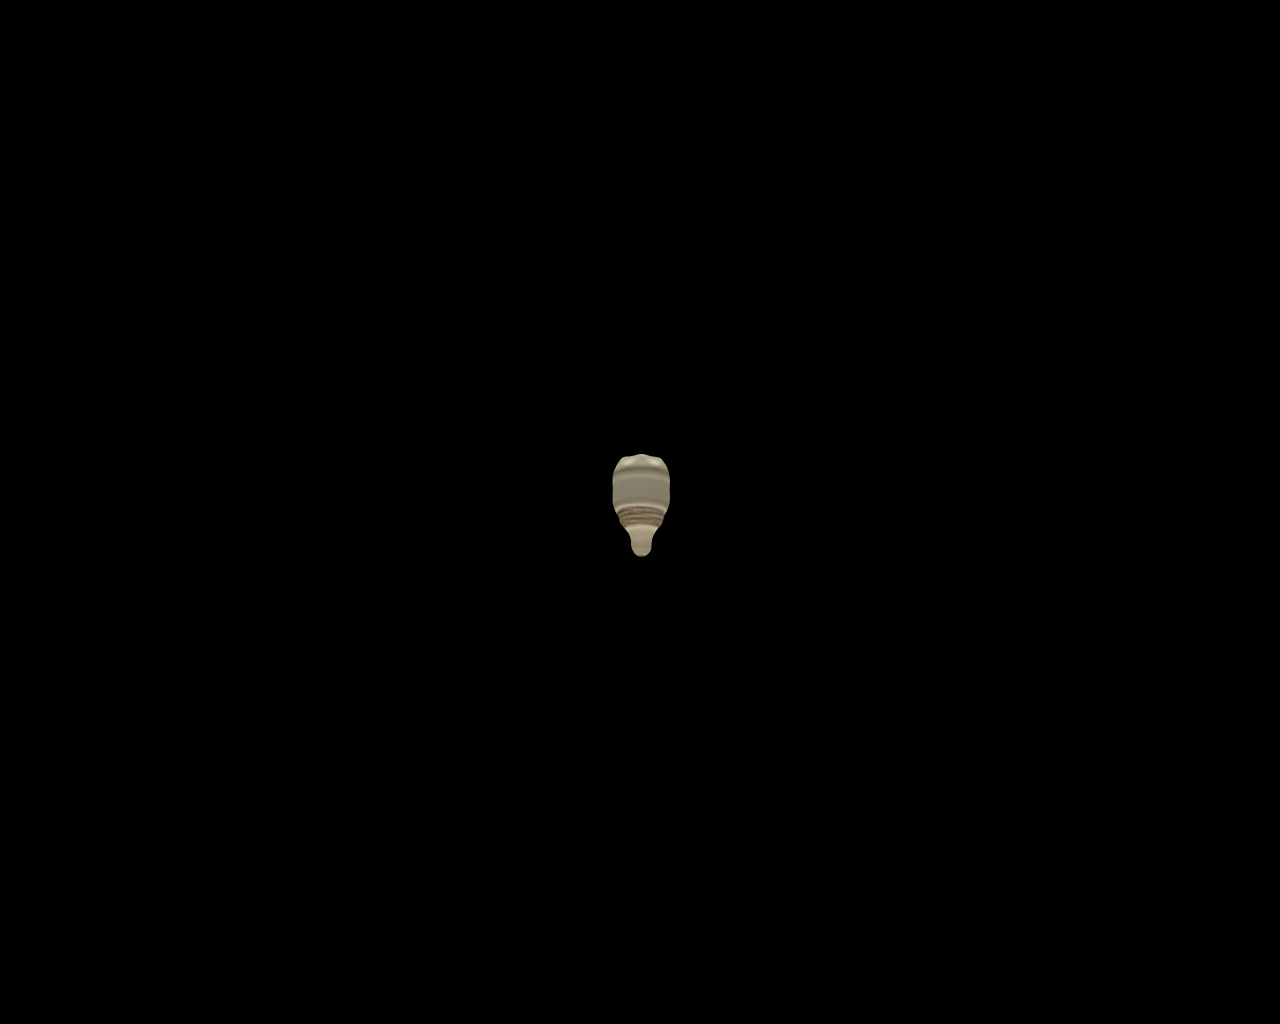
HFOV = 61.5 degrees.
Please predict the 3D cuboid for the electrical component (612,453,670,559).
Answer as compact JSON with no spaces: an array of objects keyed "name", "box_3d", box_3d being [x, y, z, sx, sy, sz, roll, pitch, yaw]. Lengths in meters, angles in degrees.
[{"name":"electrical component","box_3d":[0.001,-0.003,0.650,0.035,0.061,0.035,0,-15,0]}]
